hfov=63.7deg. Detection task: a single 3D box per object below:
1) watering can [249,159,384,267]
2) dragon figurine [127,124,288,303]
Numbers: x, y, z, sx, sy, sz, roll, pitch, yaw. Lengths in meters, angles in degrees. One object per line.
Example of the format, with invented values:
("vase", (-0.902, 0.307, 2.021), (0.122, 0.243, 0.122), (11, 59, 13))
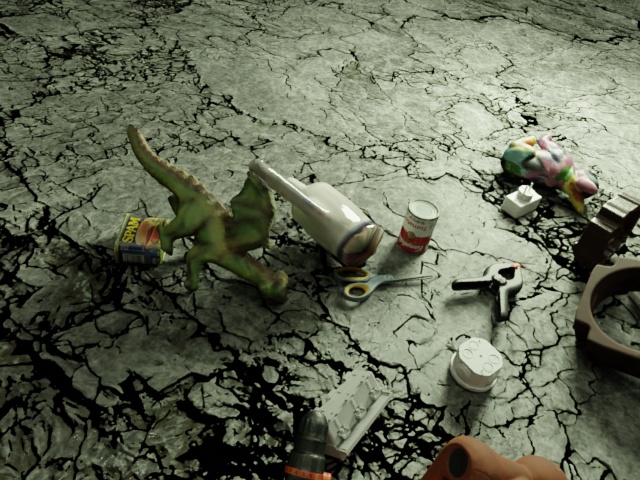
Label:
("watering can", (0.003, -0.049, 0.981), (0.227, 0.103, 0.346), (41, 9, 20))
("dragon figurine", (-0.178, -0.052, 0.917), (0.241, 0.406, 0.124), (-19, 14, 27))
